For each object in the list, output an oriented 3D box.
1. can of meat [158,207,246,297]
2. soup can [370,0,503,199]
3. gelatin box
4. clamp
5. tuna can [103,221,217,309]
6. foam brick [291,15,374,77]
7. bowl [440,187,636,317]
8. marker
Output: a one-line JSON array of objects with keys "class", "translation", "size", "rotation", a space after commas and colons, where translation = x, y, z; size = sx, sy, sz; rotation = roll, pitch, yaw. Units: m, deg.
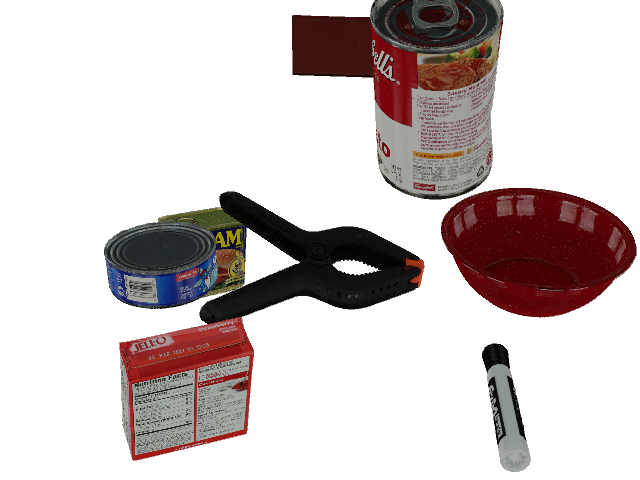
[{"class": "can of meat", "translation": [-0.130, 0.014, 1.194], "size": [0.101, 0.084, 0.058], "rotation": [-11, 23, -38]}, {"class": "soup can", "translation": [0.063, -0.081, 0.579], "size": [0.068, 0.102, 0.068], "rotation": [-3, 44, 3]}, {"class": "gelatin box", "translation": [-0.079, 0.088, 0.628], "size": [0.073, 0.030, 0.089], "rotation": [-11, -40, -17]}, {"class": "clamp", "translation": [-0.010, 0.029, 1.001], "size": [0.210, 0.164, 0.036], "rotation": [10, -44, 4]}, {"class": "tuna can", "translation": [-0.122, 0.018, 0.823], "size": [0.086, 0.034, 0.086], "rotation": [-1, 26, 1]}, {"class": "foam brick", "translation": [0.012, -0.177, 0.973], "size": [0.078, 0.051, 0.053], "rotation": [2, 16, -1]}, {"class": "bowl", "translation": [0.181, 0.017, 0.906], "size": [0.162, 0.055, 0.162], "rotation": [1, 33, -1]}, {"class": "marker", "translation": [0.123, 0.108, 0.715], "size": [0.020, 0.020, 0.121], "rotation": [0, 29, 2]}]
